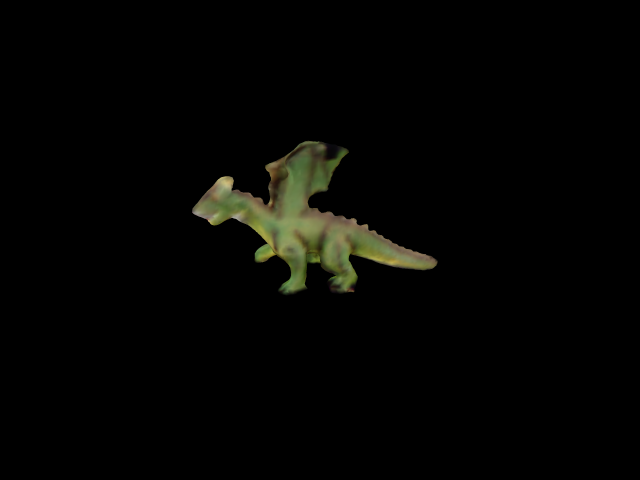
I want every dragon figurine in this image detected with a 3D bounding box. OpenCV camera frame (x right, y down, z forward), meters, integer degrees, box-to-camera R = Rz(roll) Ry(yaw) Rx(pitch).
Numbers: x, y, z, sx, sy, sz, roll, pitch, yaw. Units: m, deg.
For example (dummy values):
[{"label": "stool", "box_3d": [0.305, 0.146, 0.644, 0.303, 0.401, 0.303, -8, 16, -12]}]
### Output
[{"label": "dragon figurine", "box_3d": [0.003, -0.043, 0.850, 0.410, 0.238, 0.124, -4, 29, -7]}]
